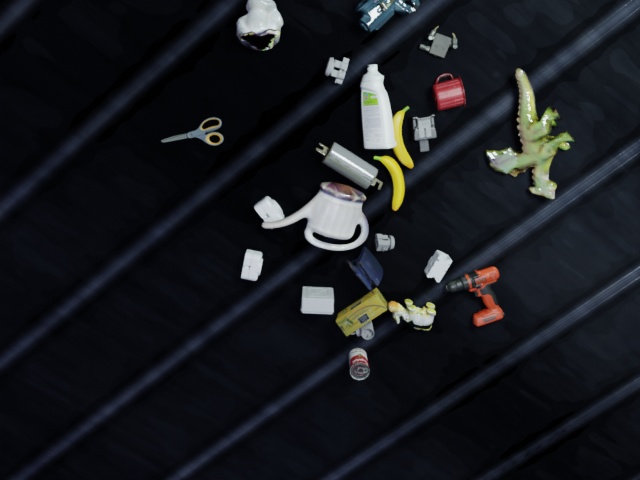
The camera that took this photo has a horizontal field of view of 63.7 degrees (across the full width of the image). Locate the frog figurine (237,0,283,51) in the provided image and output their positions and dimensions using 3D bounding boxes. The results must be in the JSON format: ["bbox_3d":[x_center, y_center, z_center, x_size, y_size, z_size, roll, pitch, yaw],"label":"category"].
[{"bbox_3d":[-0.180,-0.644,1.511,0.137,0.162,0.121,-13,-20,12],"label":"frog figurine"}]

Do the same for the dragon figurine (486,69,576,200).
[{"bbox_3d":[0.635,-0.302,1.605,0.240,0.407,0.124,-37,12,18],"label":"dragon figurine"}]

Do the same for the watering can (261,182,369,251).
[{"bbox_3d":[0.005,-0.083,1.646,0.347,0.222,0.105,14,16,-16],"label":"watering can"}]
